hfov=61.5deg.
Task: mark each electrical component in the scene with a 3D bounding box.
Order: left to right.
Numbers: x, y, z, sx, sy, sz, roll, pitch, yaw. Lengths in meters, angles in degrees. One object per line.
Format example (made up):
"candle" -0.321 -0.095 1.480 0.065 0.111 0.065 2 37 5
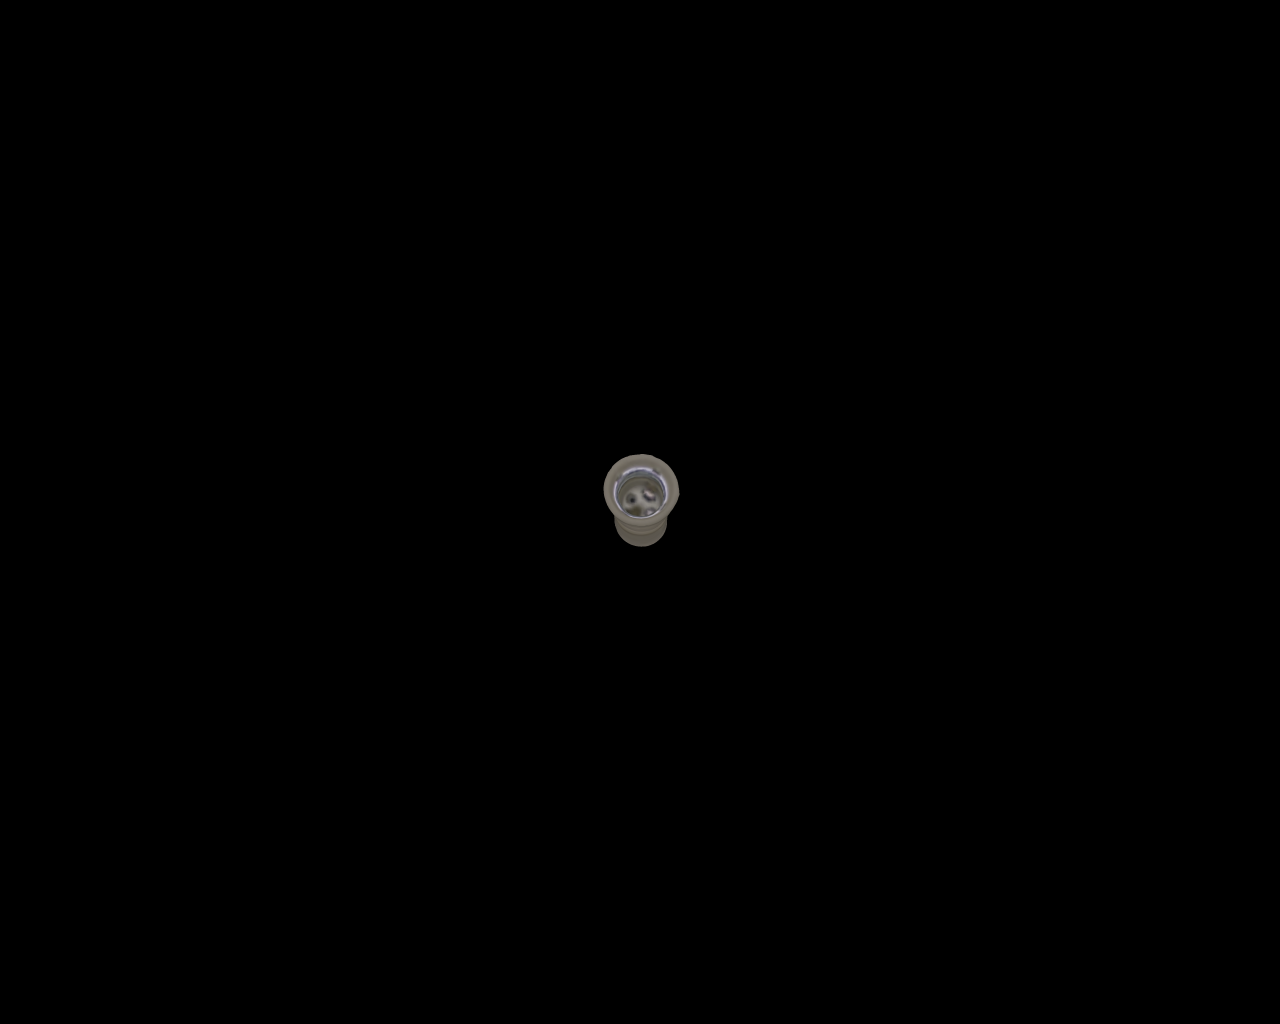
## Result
"electrical component" 0.001 -0.003 0.650 0.044 0.044 0.065 0 -21 0
